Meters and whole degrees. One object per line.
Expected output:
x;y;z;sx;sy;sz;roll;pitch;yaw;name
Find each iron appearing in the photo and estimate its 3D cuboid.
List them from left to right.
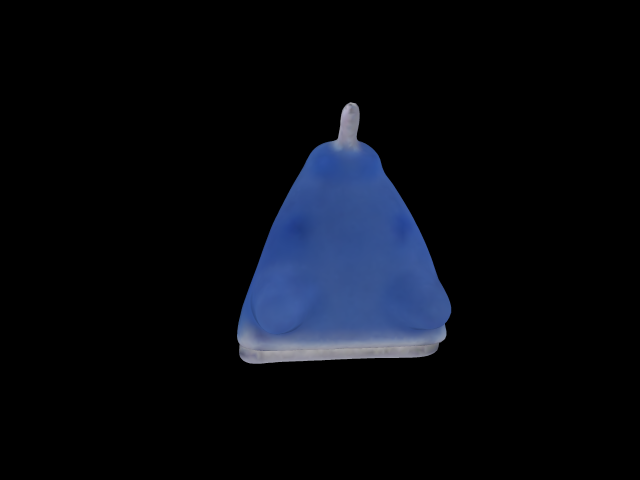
0.004;0.001;0.400;0.119;0.141;0.258;0;0;-7;iron
